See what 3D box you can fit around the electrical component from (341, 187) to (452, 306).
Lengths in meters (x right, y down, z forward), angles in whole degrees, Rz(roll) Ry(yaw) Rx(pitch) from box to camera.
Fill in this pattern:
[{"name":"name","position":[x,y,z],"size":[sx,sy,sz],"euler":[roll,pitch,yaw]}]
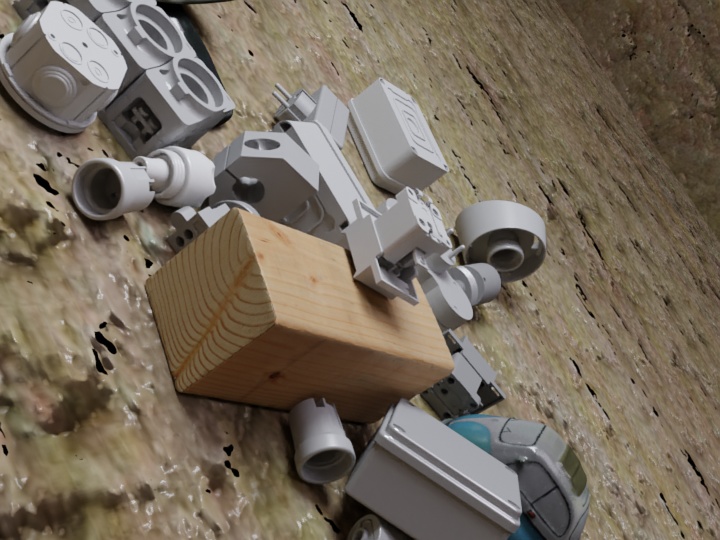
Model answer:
[{"name":"electrical component","position":[0.027,-0.020,0.754],"size":[0.042,0.064,0.081],"euler":[32,30,-41]}]

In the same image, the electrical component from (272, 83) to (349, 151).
[{"name":"electrical component","position":[-0.054,-0.145,1.014],"size":[0.076,0.047,0.083],"euler":[44,26,-21]}]

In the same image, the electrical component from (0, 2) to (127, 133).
[{"name":"electrical component","position":[-0.203,-0.138,0.733],"size":[0.080,0.051,0.080],"euler":[41,27,-26]}]

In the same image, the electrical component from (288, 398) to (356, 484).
[{"name":"electrical component","position":[-0.028,0.115,0.730],"size":[0.040,0.040,0.046],"euler":[32,26,-39]}]

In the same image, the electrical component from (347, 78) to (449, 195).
[{"name":"electrical component","position":[0.037,-0.140,1.159],"size":[0.078,0.057,0.113],"euler":[20,40,-51]}]

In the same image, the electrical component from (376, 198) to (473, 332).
[{"name":"electrical component","position":[0.065,-0.010,1.019],"size":[0.138,0.074,0.052],"euler":[56,24,6]}]

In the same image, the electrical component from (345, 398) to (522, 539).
[{"name":"electrical component","position":[0.052,0.147,0.744],"size":[0.109,0.056,0.109],"euler":[33,7,3]}]

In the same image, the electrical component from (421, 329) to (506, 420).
[{"name":"electrical component","position":[0.085,0.098,0.947],"size":[0.081,0.042,0.063],"euler":[49,32,-8]}]

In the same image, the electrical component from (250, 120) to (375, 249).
[{"name":"electrical component","position":[-0.044,-0.059,0.883],"size":[0.057,0.078,0.113],"euler":[-8,64,-60]}]

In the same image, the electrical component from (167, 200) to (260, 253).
[{"name":"electrical component","position":[-0.100,-0.022,0.774],"size":[0.066,0.048,0.055],"euler":[53,32,-1]}]

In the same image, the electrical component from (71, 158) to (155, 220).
[{"name":"electrical component","position":[-0.162,-0.054,0.712],"size":[0.040,0.040,0.046],"euler":[56,18,5]}]

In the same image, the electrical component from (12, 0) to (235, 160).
[{"name":"electrical component","position":[-0.171,-0.162,0.810],"size":[0.150,0.062,0.089],"euler":[53,25,-3]}]

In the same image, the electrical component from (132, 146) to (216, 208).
[{"name":"electrical component","position":[-0.136,-0.068,0.769],"size":[0.062,0.043,0.043],"euler":[8,50,-56]}]

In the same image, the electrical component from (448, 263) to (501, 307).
[{"name":"electrical component","position":[0.111,0.017,1.102],"size":[0.043,0.043,0.081],"euler":[59,25,11]}]

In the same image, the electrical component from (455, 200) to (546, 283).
[{"name":"electrical component","position":[0.157,-0.033,1.192],"size":[0.099,0.099,0.064],"euler":[36,36,-34]}]

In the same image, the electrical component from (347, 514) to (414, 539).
[{"name":"electrical component","position":[0.023,0.191,0.719],"size":[0.065,0.044,0.044],"euler":[35,30,-27]}]
